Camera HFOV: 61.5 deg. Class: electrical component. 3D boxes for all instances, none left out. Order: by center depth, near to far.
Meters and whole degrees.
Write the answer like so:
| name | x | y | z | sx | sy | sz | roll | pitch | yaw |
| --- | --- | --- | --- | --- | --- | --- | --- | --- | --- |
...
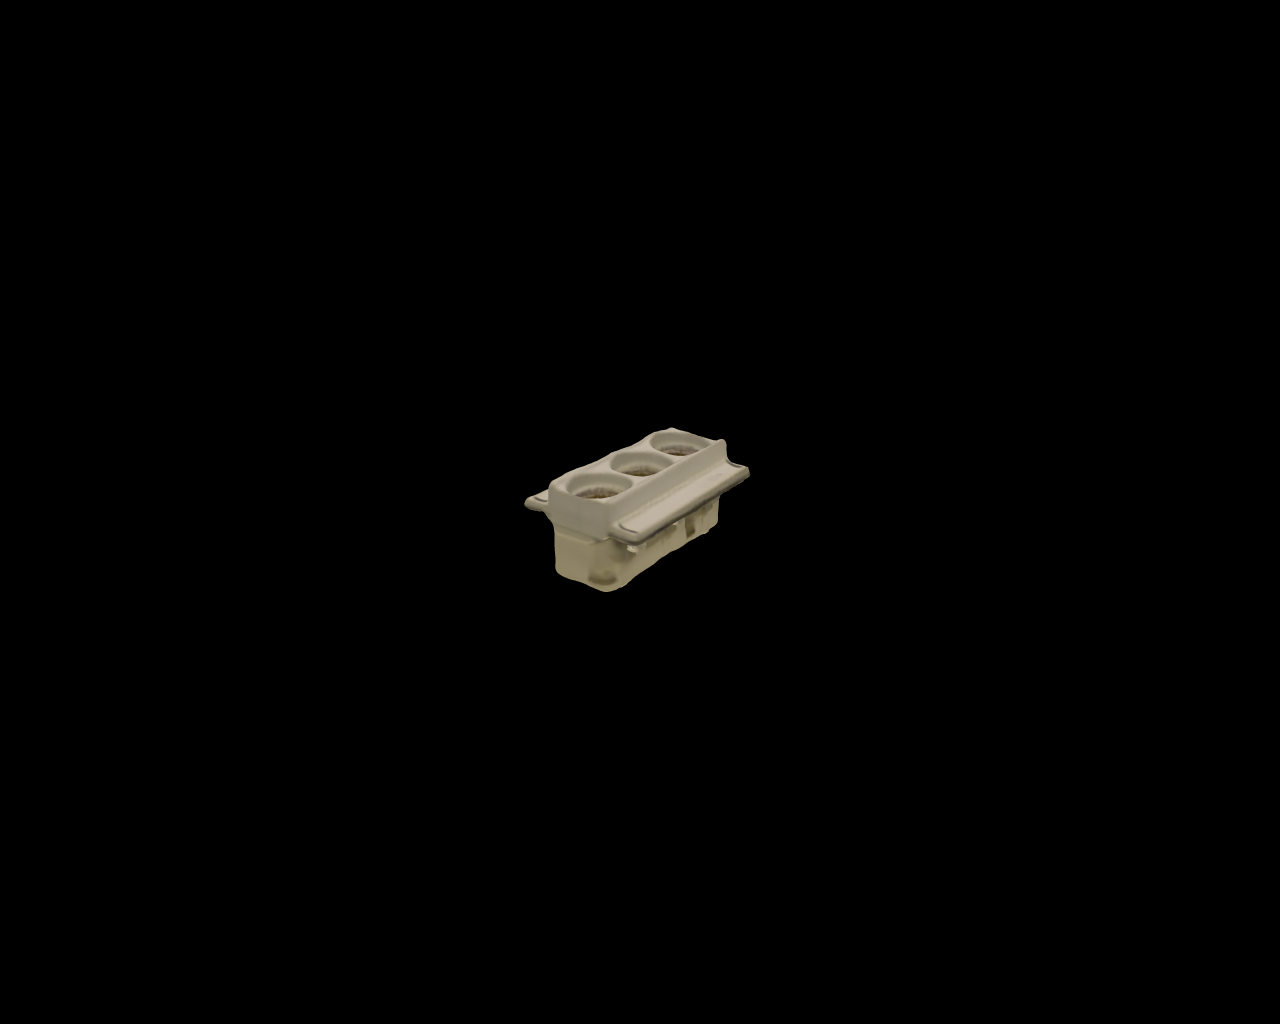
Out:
| name | x | y | z | sx | sy | sz | roll | pitch | yaw |
| --- | --- | --- | --- | --- | --- | --- | --- | --- | --- |
| electrical component | 0.001 | -0.003 | 0.650 | 0.079 | 0.063 | 0.121 | 17 | 29 | 32 |
